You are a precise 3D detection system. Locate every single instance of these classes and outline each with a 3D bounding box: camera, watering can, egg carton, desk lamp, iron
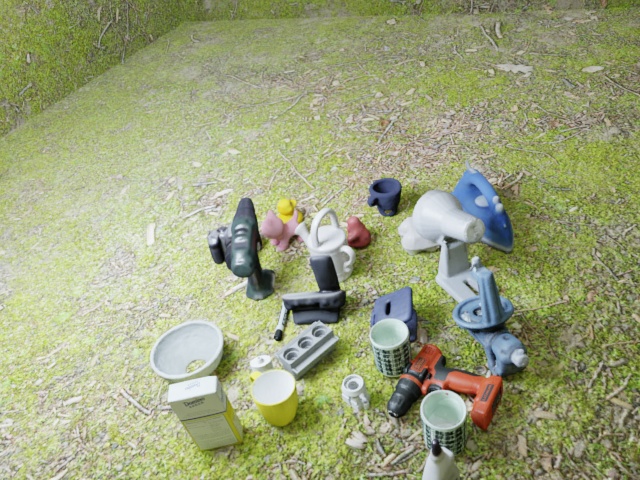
[{"bbox_3d":[-0.238,0.019,1.554,0.143,0.101,0.136,-9,38,5],"label":"camera"},{"bbox_3d":[0.012,0.006,1.421,0.172,0.194,0.101,4,41,21],"label":"watering can"},{"bbox_3d":[0.280,-0.017,1.475,0.150,0.069,0.107,-11,38,2],"label":"egg carton"},{"bbox_3d":[0.313,0.009,1.314,0.118,0.214,0.202,-25,39,-15],"label":"desk lamp"},{"bbox_3d":[0.427,-0.093,1.470,0.118,0.142,0.257,-17,38,-5],"label":"iron"}]

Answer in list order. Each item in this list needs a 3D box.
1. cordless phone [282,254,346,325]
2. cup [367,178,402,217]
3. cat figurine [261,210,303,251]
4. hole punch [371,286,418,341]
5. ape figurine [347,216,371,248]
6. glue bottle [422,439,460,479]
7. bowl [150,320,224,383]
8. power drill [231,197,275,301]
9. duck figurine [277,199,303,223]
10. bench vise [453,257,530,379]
[{"bbox_3d":[-0.021,0.101,1.318,0.147,0.185,0.094,-7,38,7],"label":"cordless phone"},{"bbox_3d":[0.178,-0.106,1.596,0.091,0.095,0.118,25,52,39],"label":"cup"},{"bbox_3d":[-0.107,-0.035,1.571,0.128,0.118,0.067,-29,40,-19],"label":"cat figurine"},{"bbox_3d":[0.161,0.165,1.262,0.101,0.091,0.108,-4,39,12],"label":"hole punch"},{"bbox_3d":[0.095,-0.026,1.521,0.075,0.092,0.078,18,47,34],"label":"ape figurine"},{"bbox_3d":[0.192,0.372,0.924,0.037,0.173,0.078,24,51,38],"label":"glue bottle"},{"bbox_3d":[-0.287,0.263,1.280,0.167,0.075,0.167,-8,38,7],"label":"bowl"},{"bbox_3d":[-0.172,0.035,1.427,0.075,0.209,0.229,-9,38,5],"label":"power drill"},{"bbox_3d":[-0.101,-0.075,1.645,0.077,0.086,0.105,25,51,39],"label":"duck figurine"},{"bbox_3d":[0.348,0.146,1.125,0.122,0.220,0.206,-32,41,-22],"label":"bench vise"}]
